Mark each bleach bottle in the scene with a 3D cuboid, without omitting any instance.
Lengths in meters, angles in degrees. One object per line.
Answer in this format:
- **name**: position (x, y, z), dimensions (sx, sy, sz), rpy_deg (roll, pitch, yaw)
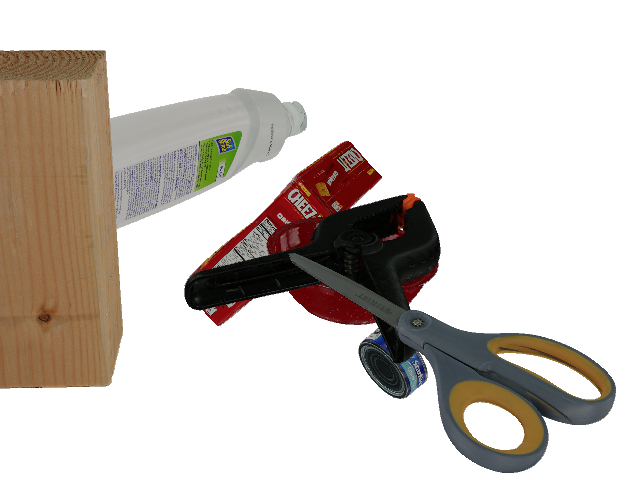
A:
- **bleach bottle**: position (-0.123, -0.070, 0.907), dimensions (0.250, 0.068, 0.103), rpy_deg (-20, -33, -30)

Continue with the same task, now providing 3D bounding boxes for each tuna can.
- **tuna can**: position (0.085, 0.146, 1.272), dimensions (0.033, 0.086, 0.086), rpy_deg (-36, 17, -26)

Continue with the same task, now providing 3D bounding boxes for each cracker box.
- **cracker box**: position (-0.045, -0.012, 1.252), dimensions (0.214, 0.072, 0.164), rpy_deg (-42, 1, 29)

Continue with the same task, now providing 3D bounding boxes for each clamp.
- **clamp**: position (0.015, 0.014, 0.747), dimensions (0.165, 0.036, 0.209), rpy_deg (10, 27, 19)

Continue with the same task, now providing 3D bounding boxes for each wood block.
- **wood block**: position (-0.184, -0.015, 0.702), dimensions (0.090, 0.206, 0.090), rpy_deg (-1, 22, -4)

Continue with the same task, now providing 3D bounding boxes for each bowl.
- **bowl**: position (0.028, 0.034, 1.005), dimensions (0.162, 0.055, 0.162), rpy_deg (5, 24, -3)

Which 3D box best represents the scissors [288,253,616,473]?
- **scissors**: position (0.049, 0.061, 0.555), dimensions (0.202, 0.016, 0.096), rpy_deg (17, 42, 24)
